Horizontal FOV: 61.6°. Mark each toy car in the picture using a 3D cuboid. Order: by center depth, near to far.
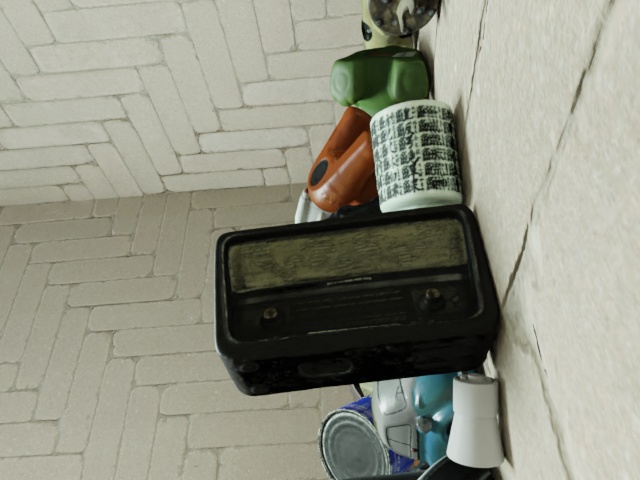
[{"bbox_3d":[0.103,0.166,0.543,0.109,0.103,0.161,-88,-5,-50],"label":"toy car"},{"bbox_3d":[-0.002,-0.002,0.785,0.201,0.074,0.056,100,-173,-53],"label":"toy car"}]

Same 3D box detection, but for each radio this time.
[{"bbox_3d":[0.026,0.050,0.460,0.073,0.230,0.131,77,-174,-50],"label":"radio"}]

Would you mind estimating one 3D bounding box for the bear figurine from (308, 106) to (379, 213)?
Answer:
[{"bbox_3d":[0.087,-0.053,0.666,0.132,0.196,0.120,-54,24,24],"label":"bear figurine"}]

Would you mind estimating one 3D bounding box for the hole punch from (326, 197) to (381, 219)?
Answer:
[{"bbox_3d":[0.084,0.015,0.578,0.092,0.142,0.116,73,-178,-56],"label":"hole punch"}]

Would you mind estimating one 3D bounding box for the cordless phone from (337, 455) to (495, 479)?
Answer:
[{"bbox_3d":[0.063,0.264,0.456,0.089,0.184,0.146,-97,2,-76],"label":"cordless phone"}]

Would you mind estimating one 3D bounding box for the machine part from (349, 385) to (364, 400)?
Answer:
[{"bbox_3d":[0.105,0.231,0.997,0.179,0.056,0.179,17,110,60],"label":"machine part"}]

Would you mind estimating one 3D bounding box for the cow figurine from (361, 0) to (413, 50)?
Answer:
[{"bbox_3d":[0.089,-0.359,0.756,0.127,0.086,0.195,54,-146,-71],"label":"cow figurine"}]

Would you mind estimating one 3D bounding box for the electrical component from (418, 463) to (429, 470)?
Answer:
[{"bbox_3d":[0.151,0.322,0.749,0.115,0.058,0.134,-92,-5,-55],"label":"electrical component"}]

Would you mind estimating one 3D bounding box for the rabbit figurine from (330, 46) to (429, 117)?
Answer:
[{"bbox_3d":[0.081,-0.167,0.728,0.159,0.121,0.170,-73,-18,-61],"label":"rabbit figurine"}]

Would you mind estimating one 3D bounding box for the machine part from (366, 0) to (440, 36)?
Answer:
[{"bbox_3d":[0.085,-0.308,0.602,0.079,0.079,0.243,81,-175,-52],"label":"machine part"}]

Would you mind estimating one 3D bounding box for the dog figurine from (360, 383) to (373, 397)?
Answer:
[{"bbox_3d":[0.083,0.209,0.896,0.191,0.121,0.172,34,121,56],"label":"dog figurine"}]
